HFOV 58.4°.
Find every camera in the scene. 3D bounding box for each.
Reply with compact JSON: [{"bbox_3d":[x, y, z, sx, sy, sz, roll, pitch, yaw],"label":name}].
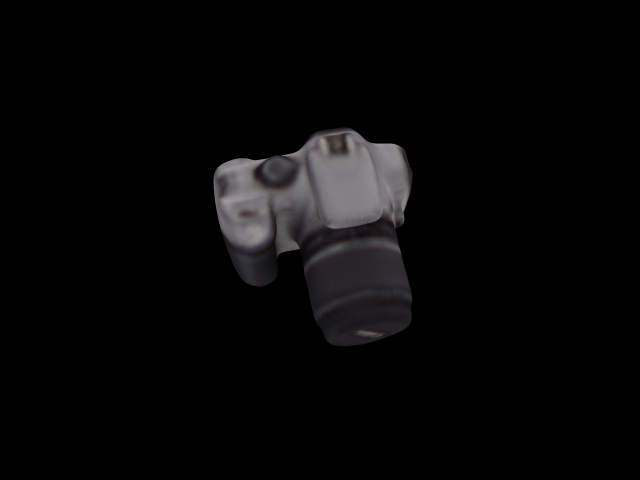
[{"bbox_3d":[0.004,0.001,0.400,0.143,0.101,0.136,-11,66,-5],"label":"camera"}]
